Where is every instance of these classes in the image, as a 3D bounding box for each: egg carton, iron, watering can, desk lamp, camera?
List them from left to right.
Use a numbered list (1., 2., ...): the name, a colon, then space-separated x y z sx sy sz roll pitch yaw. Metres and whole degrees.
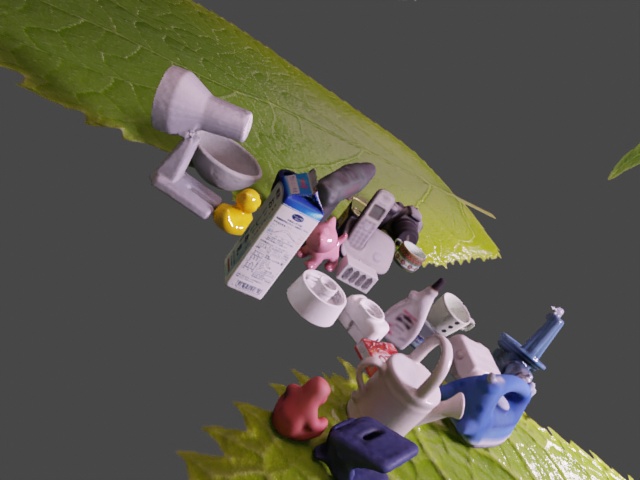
1. desk lamp: -0.233 -0.186 1.069 0.203 0.213 0.118 35 23 -8
2. camera: 0.233 -0.045 1.626 0.143 0.100 0.136 31 24 -15
3. watering can: 0.142 0.225 0.878 0.173 0.194 0.100 22 27 -32
4. egg carton: 0.320 0.269 1.212 0.107 0.069 0.150 27 25 -23
5. iron: 0.338 0.303 1.083 0.259 0.141 0.118 16 31 -42

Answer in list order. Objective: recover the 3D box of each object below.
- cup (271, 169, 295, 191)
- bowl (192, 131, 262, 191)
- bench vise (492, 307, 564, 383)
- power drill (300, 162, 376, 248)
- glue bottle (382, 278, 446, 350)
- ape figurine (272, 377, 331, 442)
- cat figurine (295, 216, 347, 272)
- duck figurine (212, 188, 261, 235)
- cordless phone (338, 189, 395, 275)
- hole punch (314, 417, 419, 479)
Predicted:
1. cup: -0.071 -0.099 1.295 0.091 0.095 0.118 44 24 13
2. bowl: -0.212 -0.158 1.225 0.168 0.074 0.167 31 24 -15
3. bench vise: 0.468 0.255 1.260 0.122 0.219 0.207 32 24 -14
4. power drill: 0.022 -0.081 1.249 0.075 0.208 0.230 42 23 10
5. glue bottle: 0.188 0.137 1.133 0.078 0.173 0.037 38 23 0
6. ape figurine: -0.018 0.223 0.779 0.076 0.092 0.077 11 35 -47
7. cat figurine: 0.011 0.004 1.193 0.128 0.117 0.067 3 41 -53
8. duck figurine: -0.154 -0.062 1.117 0.077 0.086 0.105 44 24 15
9. cordless phone: 0.134 -0.020 1.330 0.148 0.185 0.094 25 26 -27
10. hole punch: 0.064 0.286 0.783 0.109 0.091 0.101 2 42 -54
